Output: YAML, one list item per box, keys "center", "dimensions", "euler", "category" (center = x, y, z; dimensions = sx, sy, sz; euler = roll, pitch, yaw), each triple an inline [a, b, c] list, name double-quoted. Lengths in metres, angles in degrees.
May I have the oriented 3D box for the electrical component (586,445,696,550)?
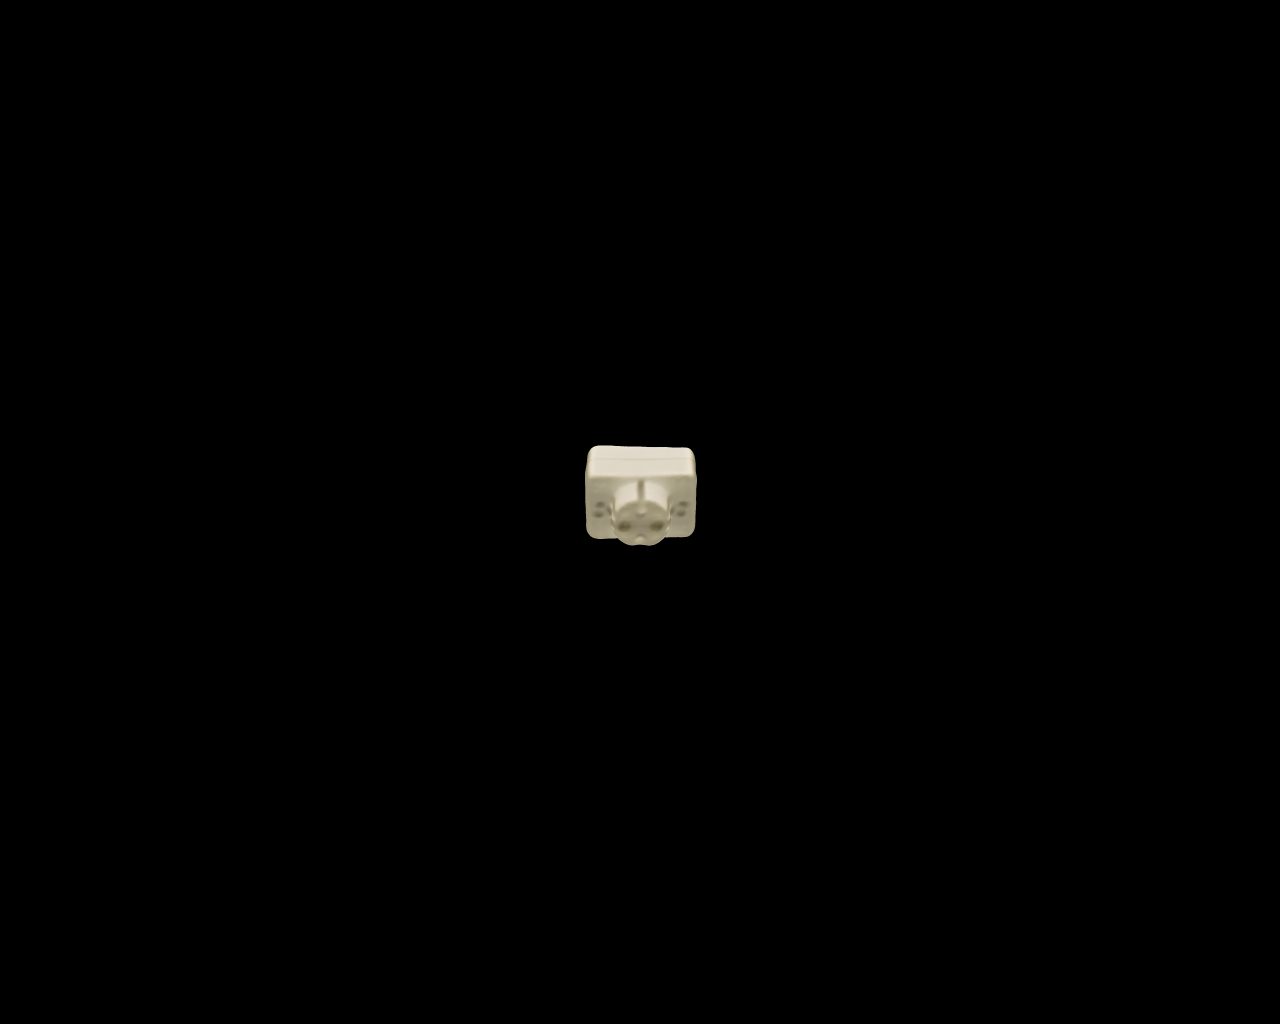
- center: [0.001, -0.003, 0.650]
  dimensions: [0.066, 0.047, 0.077]
  euler: [0, 32, 0]
  category: "electrical component"
